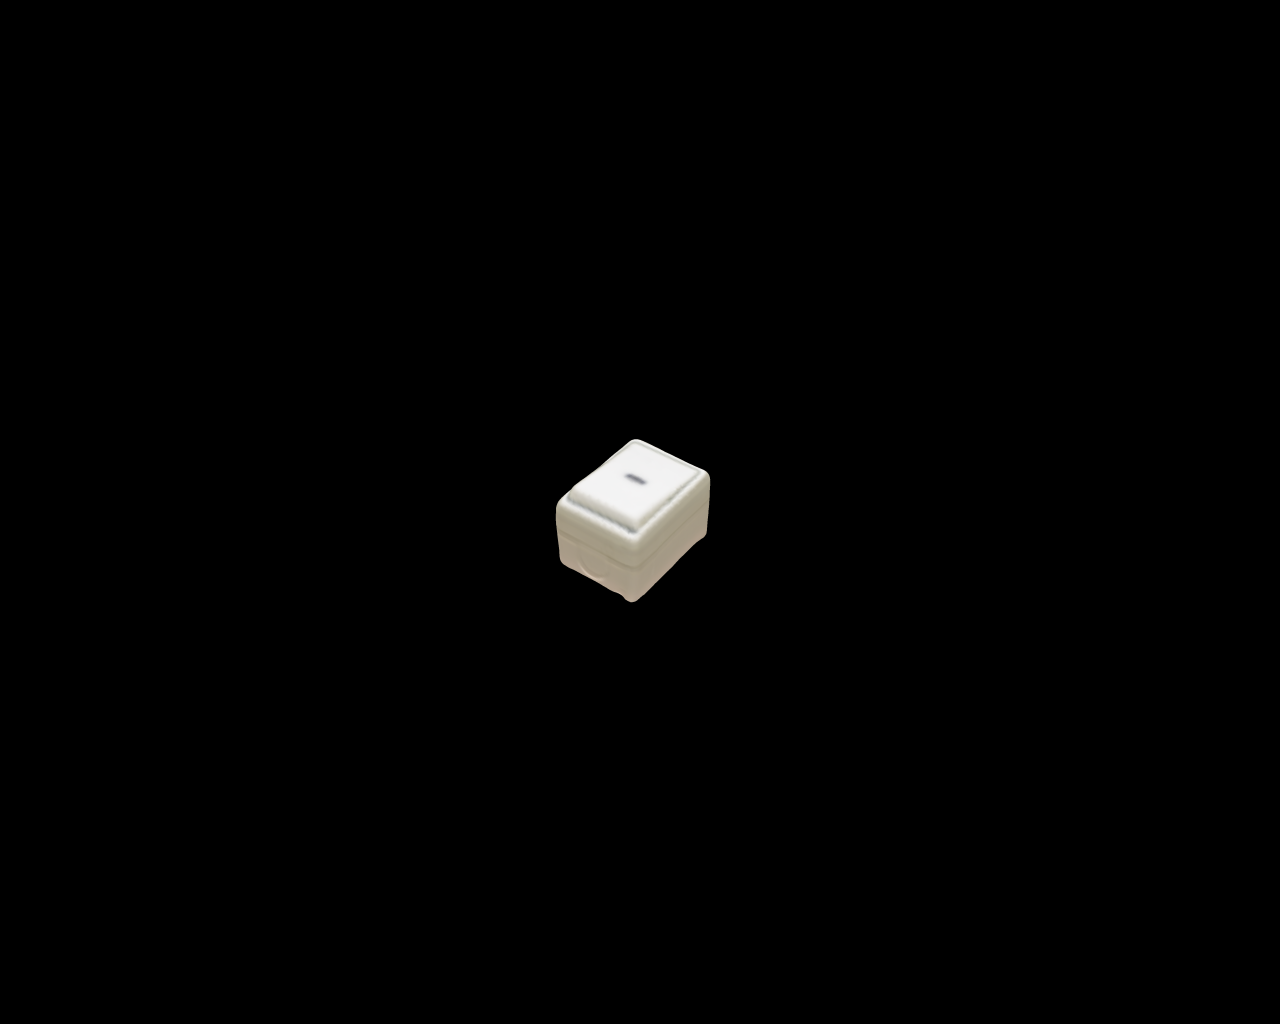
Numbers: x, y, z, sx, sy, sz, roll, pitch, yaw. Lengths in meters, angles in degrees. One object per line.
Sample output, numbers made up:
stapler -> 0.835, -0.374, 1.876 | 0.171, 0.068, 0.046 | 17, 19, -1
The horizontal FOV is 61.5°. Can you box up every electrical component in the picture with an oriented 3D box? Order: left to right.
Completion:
electrical component -> 0.001, -0.003, 0.650 | 0.062, 0.061, 0.096 | 27, 50, 26
